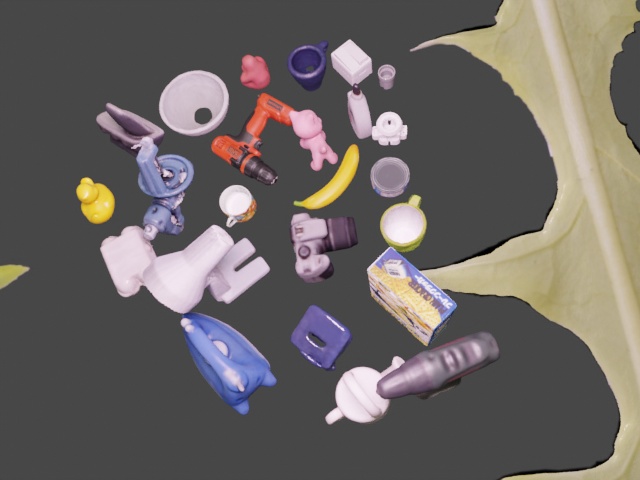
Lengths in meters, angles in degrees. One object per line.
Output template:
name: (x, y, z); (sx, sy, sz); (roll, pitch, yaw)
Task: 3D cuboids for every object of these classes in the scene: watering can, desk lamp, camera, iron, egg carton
watering can: (0.084, 0.281, 1.060); (0.100, 0.194, 0.173); (30, 78, 15)
desk lamp: (-0.228, 0.058, 1.159); (0.203, 0.214, 0.117); (-39, 72, -6)
camera: (0.011, 0.004, 1.208); (0.136, 0.101, 0.143); (-10, 71, 4)
iron: (-0.212, 0.222, 1.142); (0.258, 0.141, 0.119); (42, 81, 17)
egg carton: (-0.414, 0.046, 1.262); (0.107, 0.069, 0.150); (-30, 71, -3)

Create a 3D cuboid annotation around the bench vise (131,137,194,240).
bench vise: (-0.334, -0.111, 1.224); (0.121, 0.220, 0.207); (-8, 71, 5)

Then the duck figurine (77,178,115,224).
duck figurine: (-0.522, -0.094, 1.311); (0.077, 0.086, 0.104); (-17, 71, 1)

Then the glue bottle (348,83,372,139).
glue bottle: (0.084, -0.294, 1.258); (0.037, 0.173, 0.078); (-24, 71, -1)

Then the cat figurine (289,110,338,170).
cat figurine: (-0.016, -0.235, 1.280); (0.067, 0.118, 0.127); (-28, 71, -3)

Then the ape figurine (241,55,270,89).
ape figurine: (-0.160, -0.408, 1.367); (0.078, 0.092, 0.076); (-39, 72, -6)

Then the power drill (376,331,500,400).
power drill: (0.211, 0.241, 1.050); (0.229, 0.208, 0.075); (-24, 71, -1)

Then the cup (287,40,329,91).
cup: (-0.018, -0.406, 1.348); (0.091, 0.095, 0.118); (36, 80, 16)

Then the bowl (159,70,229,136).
bowl: (-0.289, -0.312, 1.360); (0.167, 0.075, 0.167); (-2, 72, 6)

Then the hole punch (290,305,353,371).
hole punch: (0.003, 0.199, 1.151); (0.108, 0.091, 0.101); (35, 79, 16)

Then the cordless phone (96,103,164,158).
cordless phone: (-0.454, -0.277, 1.310); (0.147, 0.185, 0.094); (27, 77, 14)
